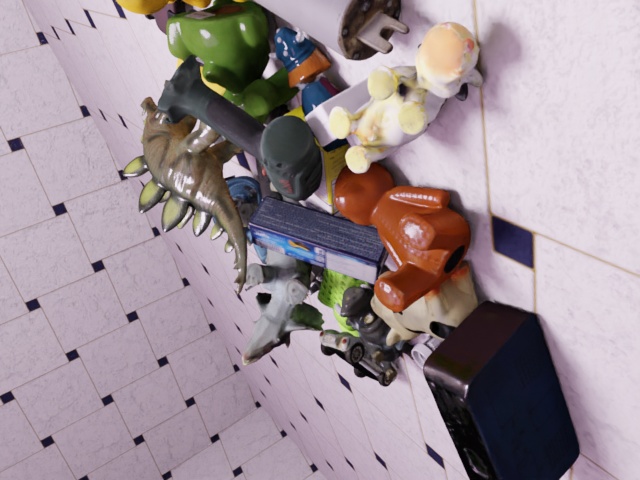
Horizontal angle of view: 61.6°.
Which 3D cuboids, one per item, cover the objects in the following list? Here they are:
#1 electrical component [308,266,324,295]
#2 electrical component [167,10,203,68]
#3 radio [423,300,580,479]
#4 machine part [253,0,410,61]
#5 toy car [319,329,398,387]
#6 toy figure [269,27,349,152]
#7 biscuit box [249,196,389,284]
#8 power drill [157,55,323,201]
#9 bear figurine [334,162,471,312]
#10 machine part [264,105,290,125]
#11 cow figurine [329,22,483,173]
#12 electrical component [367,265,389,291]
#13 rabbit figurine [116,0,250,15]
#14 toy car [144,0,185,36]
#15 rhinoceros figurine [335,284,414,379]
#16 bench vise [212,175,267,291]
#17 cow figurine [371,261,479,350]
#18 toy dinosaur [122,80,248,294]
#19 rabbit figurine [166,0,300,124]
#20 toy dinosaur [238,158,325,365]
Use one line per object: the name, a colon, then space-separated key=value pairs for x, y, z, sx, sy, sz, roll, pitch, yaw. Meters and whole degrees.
electrical component: x=-0.027 y=0.066 z=1.082 sx=0.102 sy=0.045 sz=0.078 roll=54 pitch=161 yaw=5
electrical component: x=-0.192 y=-0.310 z=0.826 sx=0.119 sy=0.048 sz=0.074 roll=27 pitch=153 yaw=5
radio: x=0.215 y=0.199 z=0.627 sx=0.073 sy=0.131 sz=0.229 roll=12 pitch=133 yaw=59
machine part: x=-0.006 y=-0.244 z=0.525 sx=0.243 sy=0.079 sz=0.079 roll=44 pitch=156 yaw=32
toy car: x=0.073 y=0.213 z=0.981 sx=0.074 sy=0.056 sz=0.201 roll=8 pitch=154 yaw=43
toy figure: x=-0.007 y=-0.182 z=0.648 sx=0.154 sy=0.064 sz=0.058 roll=64 pitch=-164 yaw=-9
biscuit box: x=-0.002 y=-0.002 z=0.782 sx=0.203 sy=0.063 sz=0.059 roll=18 pitch=148 yaw=15
power drill: x=-0.089 y=-0.120 z=0.658 sx=0.207 sy=0.086 sz=0.232 roll=38 pitch=174 yaw=-3
bear figurine: x=0.071 y=-0.029 z=0.620 sx=0.196 sy=0.132 sz=0.120 roll=39 pitch=126 yaw=28
machine part: x=-0.096 y=-0.223 z=0.813 sx=0.139 sy=0.039 sz=0.084 roll=51 pitch=164 yaw=8
cow figurine: x=0.089 y=-0.131 z=0.487 sx=0.167 sy=0.098 sz=0.068 roll=-33 pitch=86 yaw=50
electrical component: x=0.100 y=0.067 z=0.837 sx=0.094 sy=0.021 sz=0.063 roll=52 pitch=159 yaw=12
rabbit figurine: x=-0.179 y=-0.330 z=0.643 sx=0.163 sy=0.173 sz=0.121 roll=28 pitch=150 yaw=44
toy car: x=-0.236 y=-0.396 z=0.837 sx=0.089 sy=0.053 sz=0.202 roll=36 pitch=156 yaw=7
rhinoceros figurine: x=0.093 y=0.144 z=0.871 sx=0.112 sy=0.073 sz=0.190 roll=50 pitch=176 yaw=47
bench vise: x=-0.151 y=-0.041 z=1.027 sx=0.240 sy=0.129 sz=0.224 roll=35 pitch=-147 yaw=-60
cow figurine: x=0.135 y=0.090 z=0.717 sx=0.195 sy=0.085 sz=0.127 roll=0 pitch=116 yaw=65
toy dinosaur: x=-0.213 y=-0.113 z=0.886 sx=0.105 sy=0.198 sz=0.472 roll=20 pitch=-159 yaw=-50
rabbit figurine: x=-0.098 y=-0.222 z=0.720 sx=0.159 sy=0.121 sz=0.170 roll=19 pitch=136 yaw=30
toy dinosaur: x=-0.064 y=0.010 z=0.932 sx=0.192 sy=0.131 sz=0.404 roll=57 pitch=-148 yaw=-75
